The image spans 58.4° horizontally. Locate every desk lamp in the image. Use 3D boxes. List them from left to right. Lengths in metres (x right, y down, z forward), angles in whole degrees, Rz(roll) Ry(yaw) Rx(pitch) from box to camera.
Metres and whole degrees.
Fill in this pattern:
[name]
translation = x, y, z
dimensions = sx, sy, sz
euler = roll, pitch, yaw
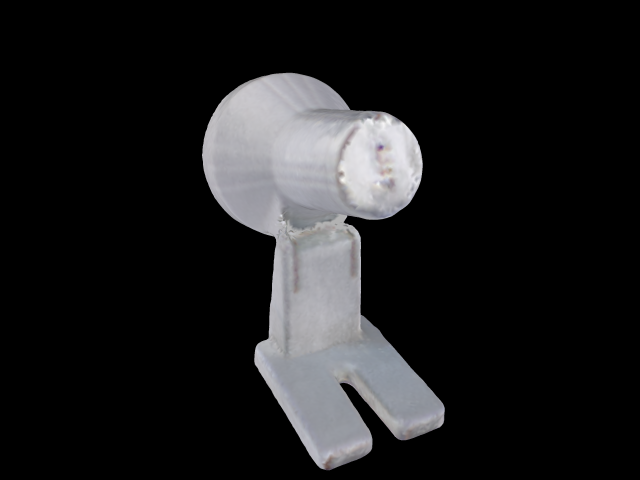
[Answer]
[desk lamp]
translation = 0.004, 0.001, 0.400
dimensions = 0.118, 0.214, 0.202
euler = -14, 32, -23
